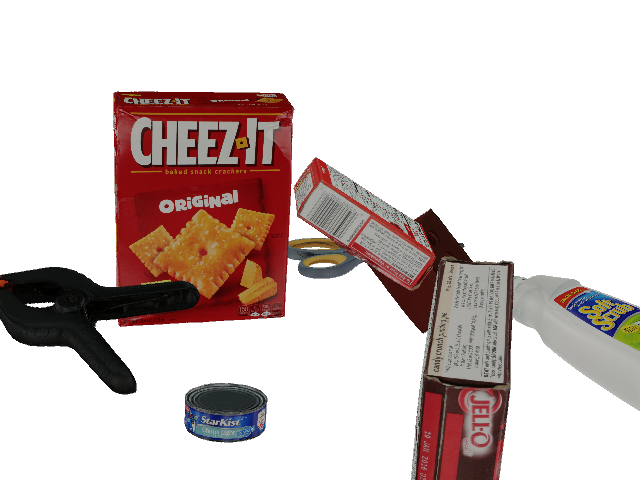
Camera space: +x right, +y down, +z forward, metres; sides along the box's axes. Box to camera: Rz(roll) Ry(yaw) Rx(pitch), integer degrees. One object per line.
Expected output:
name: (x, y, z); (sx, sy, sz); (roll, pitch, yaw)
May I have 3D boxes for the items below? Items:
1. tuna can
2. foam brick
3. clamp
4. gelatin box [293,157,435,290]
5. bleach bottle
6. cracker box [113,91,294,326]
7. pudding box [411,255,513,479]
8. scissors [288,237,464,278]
tuna can: (-0.098, 0.178, 1.107); (0.086, 0.034, 0.086); (3, 12, -1)
foam brick: (0.088, 0.026, 0.877); (0.051, 0.078, 0.052); (-34, 7, 37)
clamp: (-0.185, 0.054, 0.858); (0.172, 0.039, 0.120); (21, 38, 22)
gelatin box: (0.027, -0.011, 0.674); (0.089, 0.030, 0.073); (33, 12, -11)
bleach bottle: (0.263, 0.090, 1.037); (0.102, 0.068, 0.251); (-16, 25, -27)
cracker box: (-0.112, -0.029, 1.011); (0.164, 0.214, 0.072); (-1, 20, -13)
pudding box: (0.063, 0.070, 0.471); (0.039, 0.090, 0.113); (6, 26, 6)
scissors: (0.059, 0.019, 1.178); (0.202, 0.016, 0.096); (2, 24, 5)
